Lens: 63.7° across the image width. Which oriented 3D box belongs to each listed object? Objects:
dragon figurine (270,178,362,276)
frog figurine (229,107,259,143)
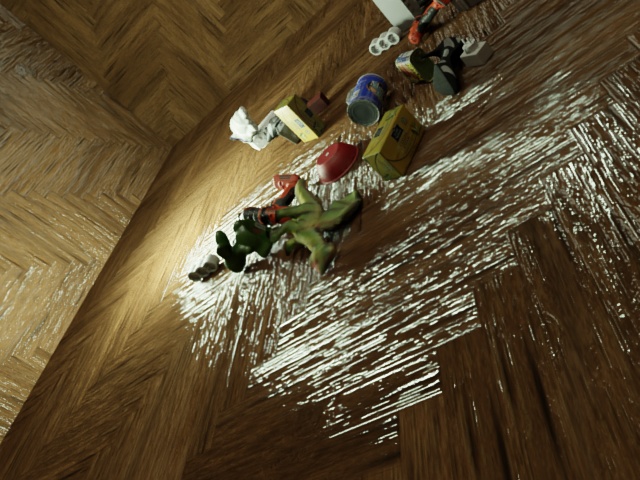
[{"bbox_3d":[0.004,-0.069,1.376,0.241,0.421,0.120,-13,-49,24],"label":"dragon figurine"},{"bbox_3d":[-0.333,-0.516,2.251,0.139,0.156,0.124,30,43,31],"label":"frog figurine"}]
